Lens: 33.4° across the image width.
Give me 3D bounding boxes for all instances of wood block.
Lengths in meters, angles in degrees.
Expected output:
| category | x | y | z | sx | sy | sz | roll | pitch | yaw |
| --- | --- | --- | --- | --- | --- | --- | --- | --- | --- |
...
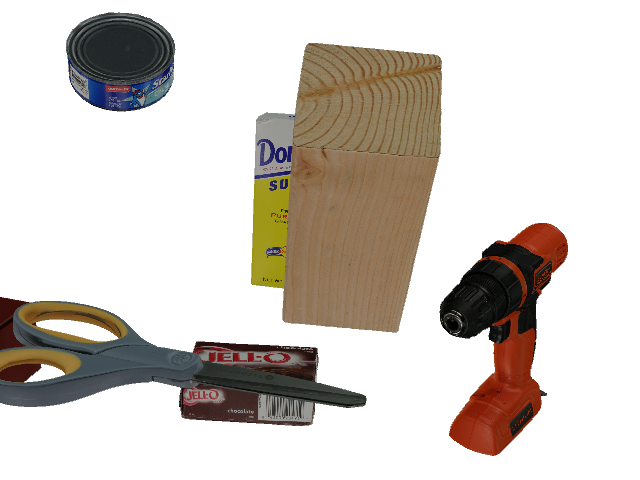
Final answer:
| category | x | y | z | sx | sy | sz | roll | pitch | yaw |
| --- | --- | --- | --- | --- | --- | --- | --- | --- | --- |
| wood block | 0.024 | -0.029 | 0.743 | 0.091 | 0.090 | 0.206 | 6 | -36 | 0 |

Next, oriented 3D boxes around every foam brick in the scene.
| category | x | y | z | sx | sy | sz | roll | pitch | yaw |
| --- | --- | --- | --- | --- | --- | --- | --- | --- | --- |
| foam brick | -0.233 | 0.077 | 0.714 | 0.053 | 0.051 | 0.078 | 9 | 28 | 24 |

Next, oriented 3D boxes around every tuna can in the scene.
| category | x | y | z | sx | sy | sz | roll | pitch | yaw |
| --- | --- | --- | --- | --- | --- | --- | --- | --- | --- |
| tuna can | -0.160 | -0.144 | 0.860 | 0.086 | 0.086 | 0.034 | 0 | -40 | -9 |

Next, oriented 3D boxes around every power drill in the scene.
| category | x | y | z | sx | sy | sz | roll | pitch | yaw |
| --- | --- | --- | --- | --- | --- | --- | --- | --- | --- |
| power drill | 0.157 | 0.093 | 0.942 | 0.057 | 0.188 | 0.184 | 22 | 34 | 31 |

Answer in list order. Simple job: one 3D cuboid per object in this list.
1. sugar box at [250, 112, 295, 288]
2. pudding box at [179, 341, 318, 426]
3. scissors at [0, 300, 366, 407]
| category | x | y | z | sx | sy | sz | roll | pitch | yaw |
| --- | --- | --- | --- | --- | --- | --- | --- | --- | --- |
| sugar box | -0.021 | -0.039 | 1.090 | 0.093 | 0.176 | 0.048 | 5 | 16 | 13 |
| pudding box | -0.059 | 0.121 | 0.919 | 0.113 | 0.039 | 0.090 | 5 | 18 | 0 |
| scissors | -0.087 | 0.071 | 0.535 | 0.202 | 0.016 | 0.096 | 16 | 30 | 27 |
